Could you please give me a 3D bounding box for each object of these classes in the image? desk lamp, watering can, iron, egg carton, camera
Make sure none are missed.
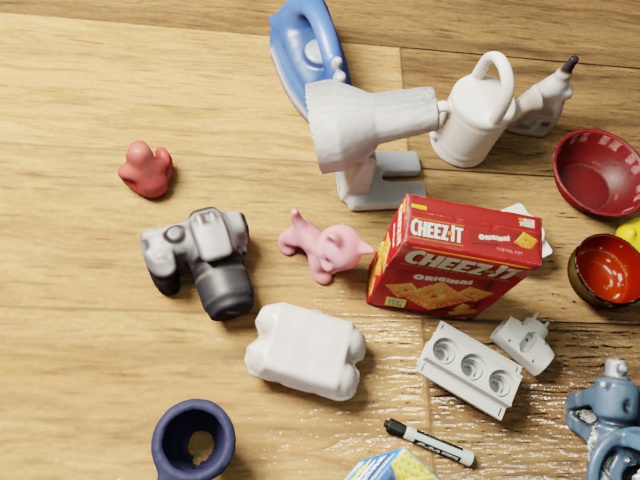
[{"bbox_3d":[0.071,-0.135,0.799,0.203,0.213,0.118,-3,66,-9],"label":"desk lamp"},{"bbox_3d":[0.249,-0.204,0.867,0.173,0.194,0.101,-27,72,-18],"label":"watering can"},{"bbox_3d":[0.003,-0.287,0.897,0.119,0.141,0.258,-16,69,-14],"label":"iron"},{"bbox_3d":[-0.017,0.143,0.742,0.150,0.069,0.107,15,65,-1],"label":"egg carton"},{"bbox_3d":[-0.151,0.036,0.753,0.143,0.101,0.136,-17,69,-15],"label":"camera"}]

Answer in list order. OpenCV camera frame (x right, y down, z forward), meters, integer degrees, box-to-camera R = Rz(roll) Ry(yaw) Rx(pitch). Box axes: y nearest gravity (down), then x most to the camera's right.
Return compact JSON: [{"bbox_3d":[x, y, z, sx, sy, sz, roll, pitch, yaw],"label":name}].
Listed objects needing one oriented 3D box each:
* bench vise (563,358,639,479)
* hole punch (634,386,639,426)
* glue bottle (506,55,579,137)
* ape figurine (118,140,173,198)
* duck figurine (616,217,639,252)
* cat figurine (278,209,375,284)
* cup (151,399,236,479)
[{"bbox_3d":[0.365,0.242,0.670,0.121,0.219,0.207,-10,68,-12],"label":"bench vise"},{"bbox_3d":[0.457,0.237,0.757,0.109,0.091,0.101,-5,67,-10],"label":"hole punch"},{"bbox_3d":[0.361,-0.229,0.905,0.078,0.173,0.037,10,65,-3],"label":"glue bottle"},{"bbox_3d":[-0.247,-0.107,0.808,0.078,0.092,0.076,-13,68,-13],"label":"ape figurine"},{"bbox_3d":[0.520,-0.012,0.879,0.104,0.086,0.077,3,66,-7],"label":"duck figurine"},{"bbox_3d":[0.007,0.003,0.781,0.127,0.118,0.067,38,67,9],"label":"cat figurine"},{"bbox_3d":[-0.150,0.248,0.662,0.091,0.095,0.118,31,66,6],"label":"cup"}]
